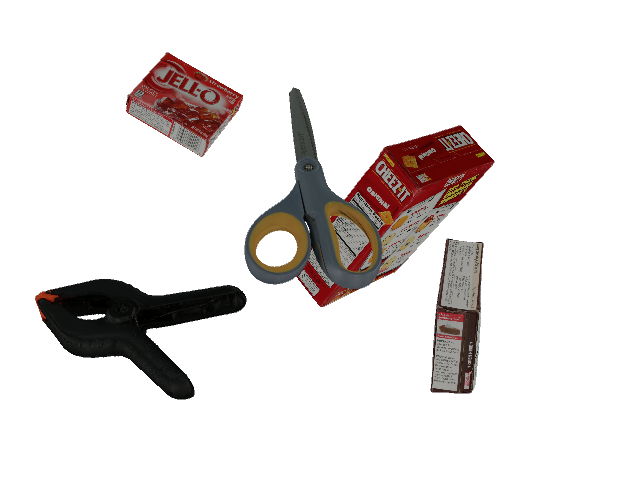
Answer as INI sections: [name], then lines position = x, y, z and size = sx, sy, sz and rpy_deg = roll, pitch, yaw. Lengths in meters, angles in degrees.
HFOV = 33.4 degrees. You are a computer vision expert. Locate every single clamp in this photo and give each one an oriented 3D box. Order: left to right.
[clamp]
position = -0.148, 0.063, 0.875
size = 0.172, 0.039, 0.120
rpy_deg = 18, 38, 21

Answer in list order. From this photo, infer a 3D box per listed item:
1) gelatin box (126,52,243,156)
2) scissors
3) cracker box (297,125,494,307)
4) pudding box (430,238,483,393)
[gelatin box]
position = -0.131, -0.132, 1.026
size = 0.089, 0.073, 0.030
rpy_deg = 31, -38, 2
[scissors]
position = -0.023, -0.037, 0.723
size = 0.096, 0.016, 0.202
rpy_deg = -15, 47, -16
[cracker box]
position = 0.081, -0.030, 1.247
size = 0.163, 0.072, 0.214
rpy_deg = -22, -24, -49
[pudding box]
position = 0.119, 0.065, 0.925
size = 0.039, 0.090, 0.113
rpy_deg = 3, 31, 7
